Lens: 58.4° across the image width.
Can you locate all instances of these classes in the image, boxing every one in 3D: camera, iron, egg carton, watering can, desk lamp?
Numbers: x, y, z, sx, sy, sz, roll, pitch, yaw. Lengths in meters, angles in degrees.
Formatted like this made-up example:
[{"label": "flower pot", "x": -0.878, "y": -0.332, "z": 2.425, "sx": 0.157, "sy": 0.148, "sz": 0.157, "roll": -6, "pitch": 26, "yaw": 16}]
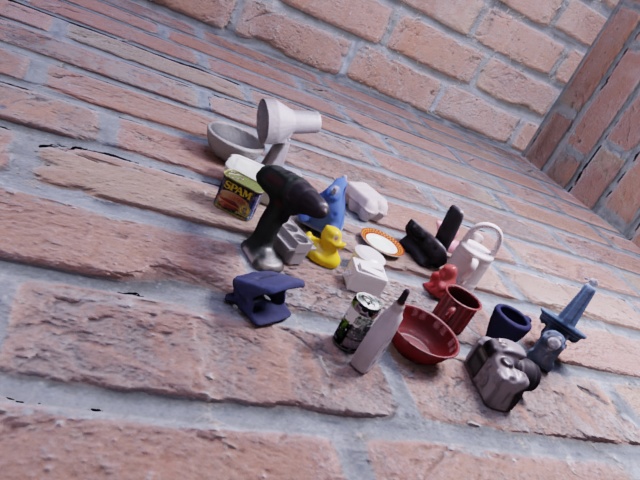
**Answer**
[{"label": "camera", "x": 0.385, "y": 0.265, "z": 1.153, "sx": 0.137, "sy": 0.101, "sz": 0.143, "roll": 19, "pitch": 26, "yaw": -17}, {"label": "iron", "x": 0.032, "y": -0.106, "z": 1.474, "sx": 0.118, "sy": 0.141, "sz": 0.258, "roll": 27, "pitch": 25, "yaw": 1}, {"label": "egg carton", "x": 0.126, "y": -0.114, "z": 1.671, "sx": 0.108, "sy": 0.069, "sz": 0.150, "roll": -4, "pitch": 39, "yaw": -48}, {"label": "watering can", "x": 0.403, "y": 0.034, "z": 1.507, "sx": 0.101, "sy": 0.194, "sz": 0.172, "roll": 19, "pitch": 26, "yaw": -17}, {"label": "desk lamp", "x": -0.097, "y": -0.273, "z": 1.584, "sx": 0.204, "sy": 0.213, "sz": 0.117, "roll": 11, "pitch": 29, "yaw": -31}]

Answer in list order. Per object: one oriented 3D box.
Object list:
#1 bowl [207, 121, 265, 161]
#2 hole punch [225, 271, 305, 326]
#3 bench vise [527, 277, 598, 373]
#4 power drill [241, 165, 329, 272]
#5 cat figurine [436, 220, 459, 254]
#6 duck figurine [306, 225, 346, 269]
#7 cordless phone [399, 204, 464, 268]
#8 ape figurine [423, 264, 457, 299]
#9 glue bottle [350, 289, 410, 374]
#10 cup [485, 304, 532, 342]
[{"label": "bowl", "x": -0.240, "y": -0.256, "z": 1.575, "sx": 0.168, "sy": 0.074, "sz": 0.167, "roll": 22, "pitch": 25, "yaw": -11}, {"label": "hole punch", "x": -0.098, "y": 0.088, "z": 1.028, "sx": 0.100, "sy": 0.091, "sz": 0.109, "roll": 40, "pitch": 28, "yaw": 27}, {"label": "bench vise", "x": 0.583, "y": 0.198, "z": 1.337, "sx": 0.121, "sy": 0.219, "sz": 0.207, "roll": 28, "pitch": 25, "yaw": 2}, {"label": "power drill", "x": -0.079, "y": -0.043, "z": 1.161, "sx": 0.076, "sy": 0.208, "sz": 0.229, "roll": 5, "pitch": 32, "yaw": -39}, {"label": "cat figurine", "x": 0.383, "y": -0.005, "z": 1.657, "sx": 0.127, "sy": 0.117, "sz": 0.067, "roll": 32, "pitch": 25, "yaw": 10}, {"label": "duck figurine", "x": 0.012, "y": 0.005, "z": 1.306, "sx": 0.104, "sy": 0.086, "sz": 0.078, "roll": 32, "pitch": 25, "yaw": 11}, {"label": "cordless phone", "x": 0.312, "y": -0.031, "z": 1.555, "sx": 0.094, "sy": 0.185, "sz": 0.147, "roll": 1, "pitch": 35, "yaw": -44}, {"label": "ape figurine", "x": 0.304, "y": 0.098, "z": 1.407, "sx": 0.076, "sy": 0.092, "sz": 0.078, "roll": 31, "pitch": 25, "yaw": 9}, {"label": "glue bottle", "x": 0.115, "y": 0.155, "z": 1.011, "sx": 0.037, "sy": 0.173, "sz": 0.078, "roll": 36, "pitch": 26, "yaw": 19}, {"label": "cup", "x": 0.428, "y": 0.208, "z": 1.314, "sx": 0.118, "sy": 0.095, "sz": 0.091, "roll": 6, "pitch": 32, "yaw": -38}]
